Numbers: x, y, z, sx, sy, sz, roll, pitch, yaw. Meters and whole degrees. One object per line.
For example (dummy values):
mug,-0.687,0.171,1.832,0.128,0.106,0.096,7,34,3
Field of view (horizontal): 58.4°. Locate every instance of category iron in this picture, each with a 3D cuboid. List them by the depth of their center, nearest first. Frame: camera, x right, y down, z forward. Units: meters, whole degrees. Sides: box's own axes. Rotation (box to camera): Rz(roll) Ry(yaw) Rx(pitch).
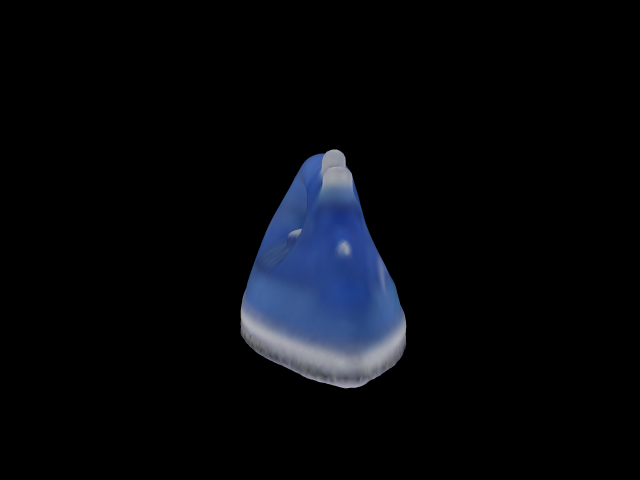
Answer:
iron,0.004,0.001,0.400,0.119,0.141,0.258,0,0,-7
